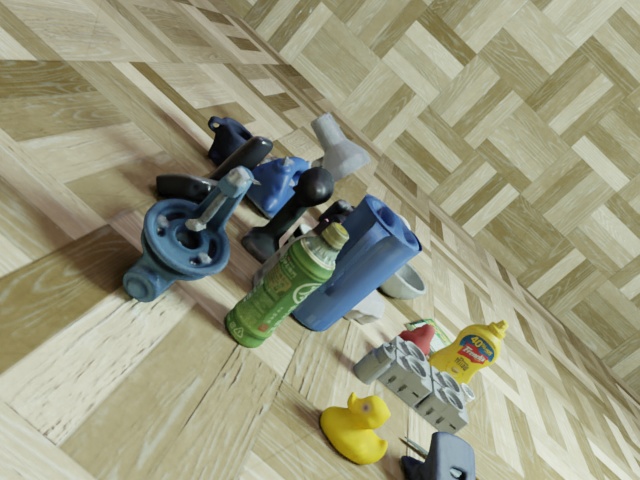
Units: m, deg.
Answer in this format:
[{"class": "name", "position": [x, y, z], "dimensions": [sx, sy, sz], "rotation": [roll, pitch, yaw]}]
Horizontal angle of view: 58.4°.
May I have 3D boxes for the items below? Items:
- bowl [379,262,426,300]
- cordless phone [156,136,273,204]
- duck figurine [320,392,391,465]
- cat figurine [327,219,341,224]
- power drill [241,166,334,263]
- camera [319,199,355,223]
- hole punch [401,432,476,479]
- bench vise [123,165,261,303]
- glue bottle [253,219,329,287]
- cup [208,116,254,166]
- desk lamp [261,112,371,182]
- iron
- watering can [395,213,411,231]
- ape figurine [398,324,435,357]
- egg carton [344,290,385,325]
[{"class": "bowl", "position": [0.184, 0.094, 1.439], "dimensions": [0.168, 0.074, 0.167], "rotation": [39, 20, -16]}, {"class": "cordless phone", "position": [-0.175, -0.122, 0.984], "dimensions": [0.094, 0.185, 0.148], "rotation": [51, 20, 20]}, {"class": "duck figurine", "position": [0.064, 0.263, 0.820], "dimensions": [0.104, 0.086, 0.077], "rotation": [43, 19, -4]}, {"class": "cat figurine", "position": [0.011, 0.004, 1.206], "dimensions": [0.067, 0.117, 0.127], "rotation": [33, 22, -30]}, {"class": "power drill", "position": [-0.049, -0.054, 1.065], "dimensions": [0.076, 0.208, 0.229], "rotation": [41, 19, -8]}, {"class": "camera", "position": [0.061, -0.043, 1.432], "dimensions": [0.143, 0.100, 0.137], "rotation": [53, 21, 25]}, {"class": "hole punch", "position": [0.195, 0.362, 0.874], "dimensions": [0.109, 0.091, 0.101], "rotation": [32, 22, -32]}, {"class": "bench vise", "position": [-0.162, -0.034, 0.772], "dimensions": [0.122, 0.219, 0.207], "rotation": [36, 20, -22]}, {"class": "glue bottle", "position": [-0.045, 0.029, 0.952], "dimensions": [0.037, 0.173, 0.078], "rotation": [35, 21, -25]}, {"class": "cup", "position": [-0.208, -0.209, 1.238], "dimensions": [0.118, 0.095, 0.091], "rotation": [28, 25, -39]}, {"class": "desk lamp", "position": [-0.004, -0.205, 1.465], "dimensions": [0.203, 0.213, 0.118], "rotation": [44, 19, 0]}, {"class": "iron", "position": [-0.077, -0.136, 1.284], "dimensions": [0.118, 0.141, 0.259], "rotation": [46, 19, 6]}, {"class": "watering can", "position": [0.126, 0.020, 1.291], "dimensions": [0.101, 0.194, 0.173], "rotation": [47, 19, 10]}, {"class": "ape figurine", "position": [0.207, 0.214, 1.207], "dimensions": [0.078, 0.092, 0.076], "rotation": [44, 19, -1]}, {"class": "egg carton", "position": [0.064, 0.113, 1.161], "dimensions": [0.151, 0.069, 0.107], "rotation": [23, 28, -46]}]
